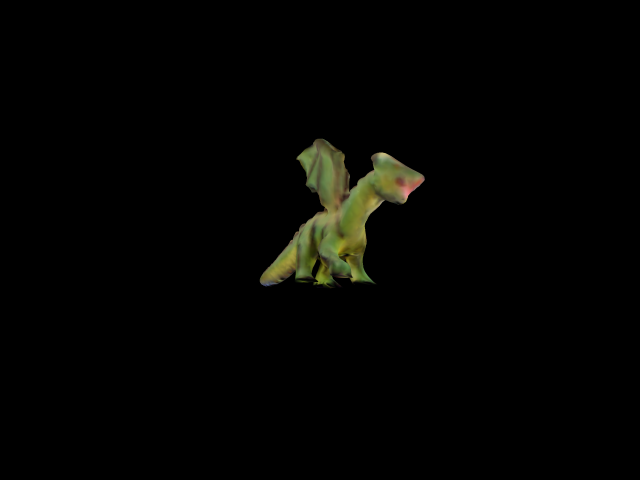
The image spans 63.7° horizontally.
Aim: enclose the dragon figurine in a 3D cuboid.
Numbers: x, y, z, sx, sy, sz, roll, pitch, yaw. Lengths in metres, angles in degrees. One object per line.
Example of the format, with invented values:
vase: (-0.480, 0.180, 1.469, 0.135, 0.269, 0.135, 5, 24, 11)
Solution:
dragon figurine: (0.003, -0.043, 0.850, 0.122, 0.244, 0.408, 7, -10, -39)
